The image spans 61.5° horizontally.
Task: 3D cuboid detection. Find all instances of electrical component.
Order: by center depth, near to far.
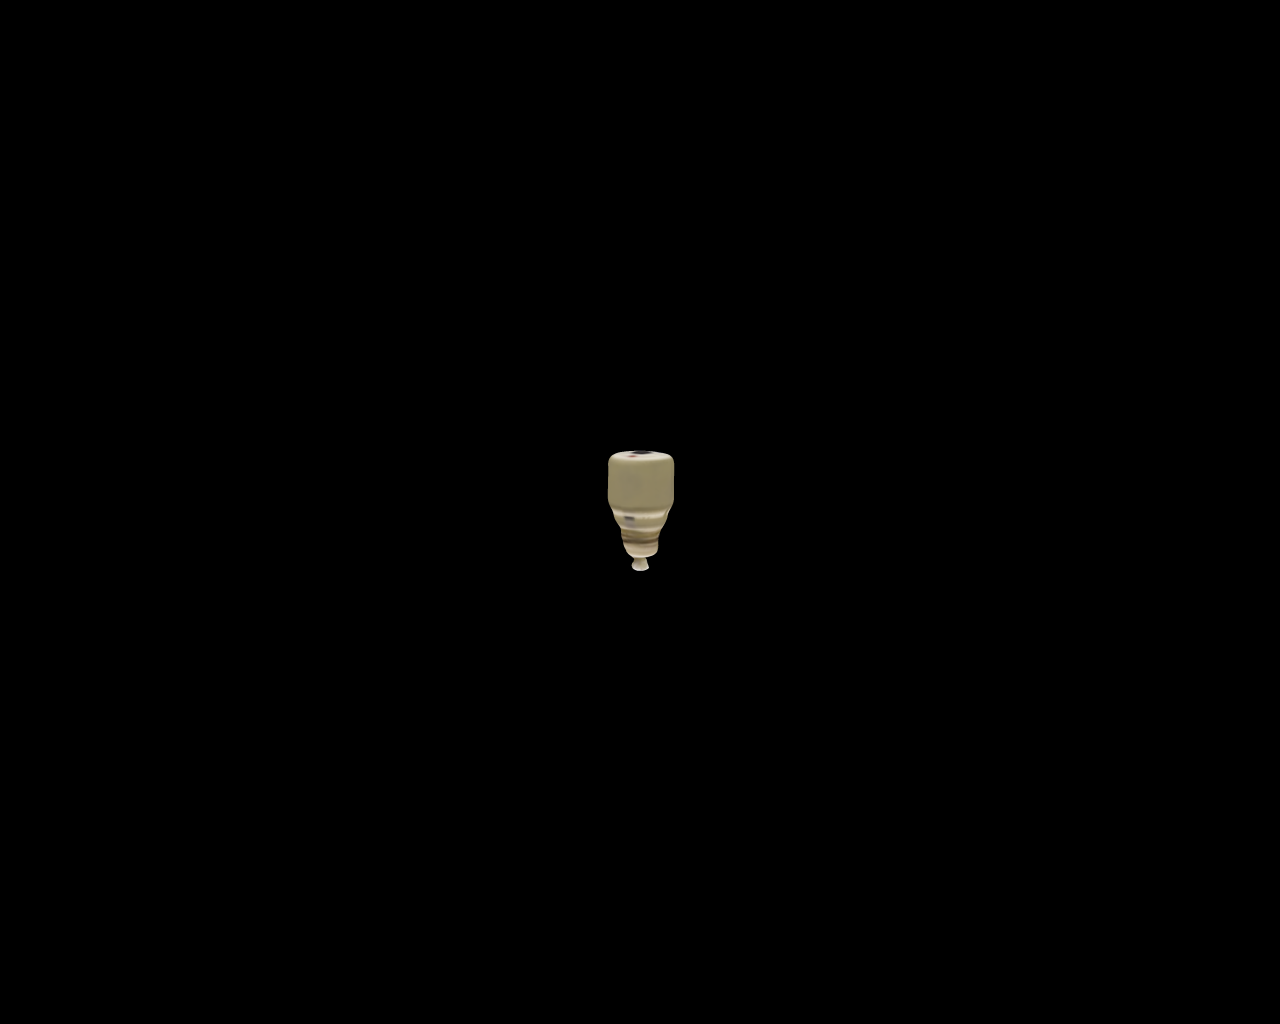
[{"bbox_3d":[0.001,-0.003,0.650,0.040,0.078,0.040,0,11,0],"label":"electrical component"}]
